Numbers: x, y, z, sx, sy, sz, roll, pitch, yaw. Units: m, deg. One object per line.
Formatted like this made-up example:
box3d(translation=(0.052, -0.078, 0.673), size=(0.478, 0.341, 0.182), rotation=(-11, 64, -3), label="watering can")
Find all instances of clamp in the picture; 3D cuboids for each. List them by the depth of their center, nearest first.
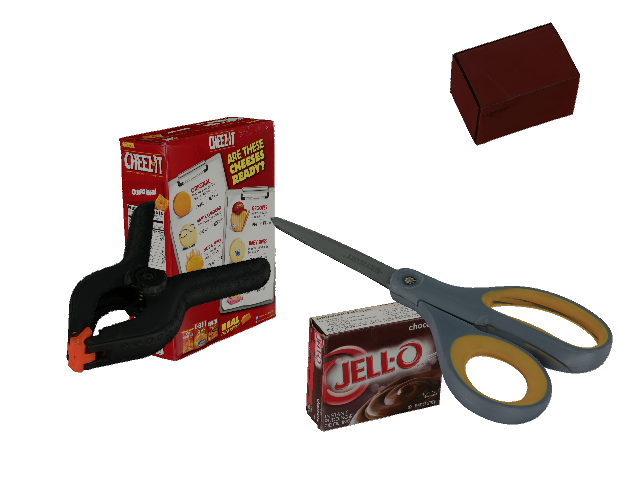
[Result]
box3d(translation=(-0.130, 0.030, 0.772), size=(0.120, 0.039, 0.171), rotation=(28, 38, 26), label="clamp")

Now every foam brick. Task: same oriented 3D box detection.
box3d(translation=(0.140, -0.113, 0.771), size=(0.078, 0.051, 0.053), rotation=(-18, -26, -4), label="foam brick")

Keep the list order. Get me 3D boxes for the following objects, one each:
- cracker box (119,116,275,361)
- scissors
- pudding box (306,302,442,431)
box3d(translation=(-0.119, -0.007, 1.067), size=(0.072, 0.214, 0.163), rotation=(9, 18, 34), label="cracker box")
box3d(translation=(0.046, 0.039, 0.553), size=(0.202, 0.016, 0.096), rotation=(15, 43, 19), label="scissors")
box3d(translation=(0.045, 0.099, 0.872), size=(0.113, 0.090, 0.039), rotation=(-10, 29, -23), label="pudding box")
